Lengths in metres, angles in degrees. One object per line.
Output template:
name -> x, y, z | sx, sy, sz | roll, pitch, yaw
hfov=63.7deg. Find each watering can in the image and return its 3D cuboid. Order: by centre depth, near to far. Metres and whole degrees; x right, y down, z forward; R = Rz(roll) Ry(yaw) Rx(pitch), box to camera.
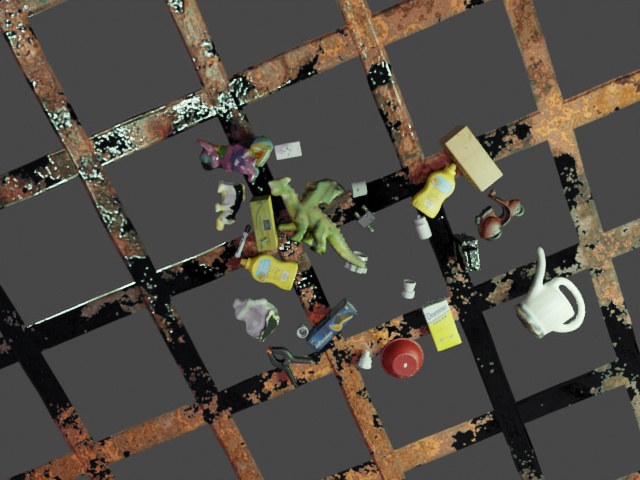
watering can -> 0.786, 0.204, 1.817 | 0.224, 0.105, 0.345 | -38, 102, 6

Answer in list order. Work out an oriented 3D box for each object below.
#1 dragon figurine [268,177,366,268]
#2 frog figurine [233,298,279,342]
dragon figurine -> 0.005, -0.087, 1.720 | 0.409, 0.122, 0.242 | 23, 92, -8
frog figurine -> -0.228, 0.264, 1.793 | 0.160, 0.124, 0.135 | 24, 113, 28
